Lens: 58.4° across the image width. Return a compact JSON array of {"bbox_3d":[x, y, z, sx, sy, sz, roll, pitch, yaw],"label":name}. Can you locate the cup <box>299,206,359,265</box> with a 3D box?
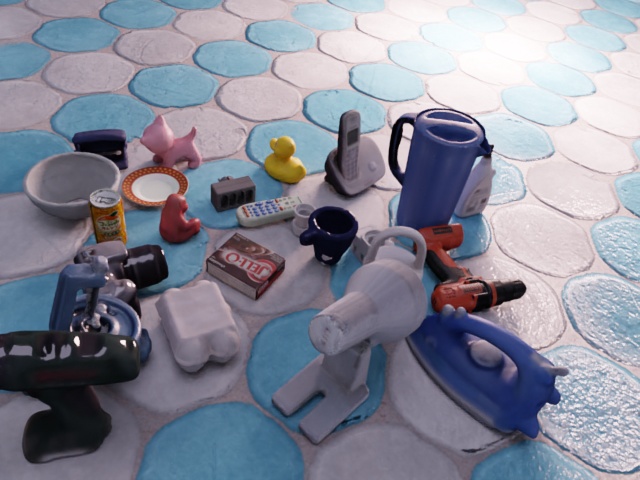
[{"bbox_3d":[0.010,0.004,1.046,0.118,0.095,0.091,-24,52,-31],"label":"cup"}]

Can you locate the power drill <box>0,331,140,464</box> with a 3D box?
[{"bbox_3d":[-0.336,0.187,0.702,0.230,0.208,0.075,-7,45,-17],"label":"power drill"}]

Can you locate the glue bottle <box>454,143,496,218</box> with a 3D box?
[{"bbox_3d":[0.330,-0.125,1.186,0.078,0.173,0.037,-14,47,-23],"label":"glue bottle"}]

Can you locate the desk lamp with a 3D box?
[{"bbox_3d":[0.044,0.148,0.810,0.117,0.213,0.204,35,48,25],"label":"desk lamp"}]

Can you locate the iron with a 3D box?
[{"bbox_3d":[0.246,0.172,0.874,0.257,0.141,0.119,34,48,24],"label":"iron"}]

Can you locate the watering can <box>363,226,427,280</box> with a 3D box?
[{"bbox_3d":[0.119,0.061,0.932,0.101,0.194,0.172,-10,46,-20],"label":"watering can"}]

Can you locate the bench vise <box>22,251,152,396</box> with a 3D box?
[{"bbox_3d":[-0.336,0.121,0.765,0.208,0.220,0.121,-26,53,-32],"label":"bench vise"}]

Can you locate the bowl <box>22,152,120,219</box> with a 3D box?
[{"bbox_3d":[-0.459,-0.091,1.077,0.167,0.075,0.167,5,43,-5],"label":"bowl"}]

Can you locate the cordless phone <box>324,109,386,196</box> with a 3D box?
[{"bbox_3d":[0.083,-0.198,1.210,0.094,0.185,0.148,34,48,25],"label":"cordless phone"}]

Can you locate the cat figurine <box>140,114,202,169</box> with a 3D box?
[{"bbox_3d":[-0.314,-0.206,1.196,0.128,0.118,0.067,-15,48,-24],"label":"cat figurine"}]

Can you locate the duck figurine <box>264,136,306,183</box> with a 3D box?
[{"bbox_3d":[-0.073,-0.180,1.236,0.104,0.086,0.078,35,48,25],"label":"duck figurine"}]

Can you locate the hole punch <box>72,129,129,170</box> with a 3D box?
[{"bbox_3d":[-0.456,-0.202,1.185,0.109,0.091,0.101,-8,45,-18],"label":"hole punch"}]

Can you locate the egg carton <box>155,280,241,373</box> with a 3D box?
[{"bbox_3d":[-0.189,0.131,0.892,0.107,0.069,0.150,-15,48,-24],"label":"egg carton"}]

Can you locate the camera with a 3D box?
[{"bbox_3d":[-0.315,0.056,0.926,0.137,0.101,0.142,-17,49,-26],"label":"camera"}]

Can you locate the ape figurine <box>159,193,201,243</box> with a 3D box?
[{"bbox_3d":[-0.262,-0.046,1.052,0.076,0.092,0.077,-29,55,-34],"label":"ape figurine"}]
